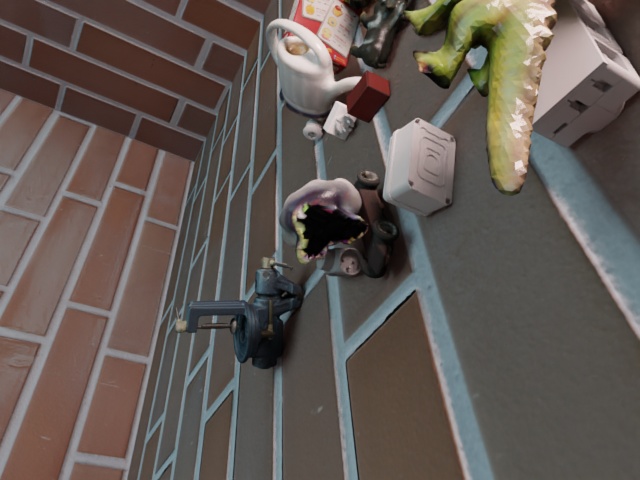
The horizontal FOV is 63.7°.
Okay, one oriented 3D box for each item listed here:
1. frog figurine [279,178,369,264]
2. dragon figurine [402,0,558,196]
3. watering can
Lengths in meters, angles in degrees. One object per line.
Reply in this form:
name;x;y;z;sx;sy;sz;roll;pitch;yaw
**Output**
frog figurine;0.002;-0.041;0.809;0.122;0.136;0.161;40;12;-11
dragon figurine;0.209;-0.240;0.475;0.121;0.421;0.239;25;-50;-29
watering can;-0.005;-0.360;1.167;0.105;0.352;0.219;-38;-27;-20
